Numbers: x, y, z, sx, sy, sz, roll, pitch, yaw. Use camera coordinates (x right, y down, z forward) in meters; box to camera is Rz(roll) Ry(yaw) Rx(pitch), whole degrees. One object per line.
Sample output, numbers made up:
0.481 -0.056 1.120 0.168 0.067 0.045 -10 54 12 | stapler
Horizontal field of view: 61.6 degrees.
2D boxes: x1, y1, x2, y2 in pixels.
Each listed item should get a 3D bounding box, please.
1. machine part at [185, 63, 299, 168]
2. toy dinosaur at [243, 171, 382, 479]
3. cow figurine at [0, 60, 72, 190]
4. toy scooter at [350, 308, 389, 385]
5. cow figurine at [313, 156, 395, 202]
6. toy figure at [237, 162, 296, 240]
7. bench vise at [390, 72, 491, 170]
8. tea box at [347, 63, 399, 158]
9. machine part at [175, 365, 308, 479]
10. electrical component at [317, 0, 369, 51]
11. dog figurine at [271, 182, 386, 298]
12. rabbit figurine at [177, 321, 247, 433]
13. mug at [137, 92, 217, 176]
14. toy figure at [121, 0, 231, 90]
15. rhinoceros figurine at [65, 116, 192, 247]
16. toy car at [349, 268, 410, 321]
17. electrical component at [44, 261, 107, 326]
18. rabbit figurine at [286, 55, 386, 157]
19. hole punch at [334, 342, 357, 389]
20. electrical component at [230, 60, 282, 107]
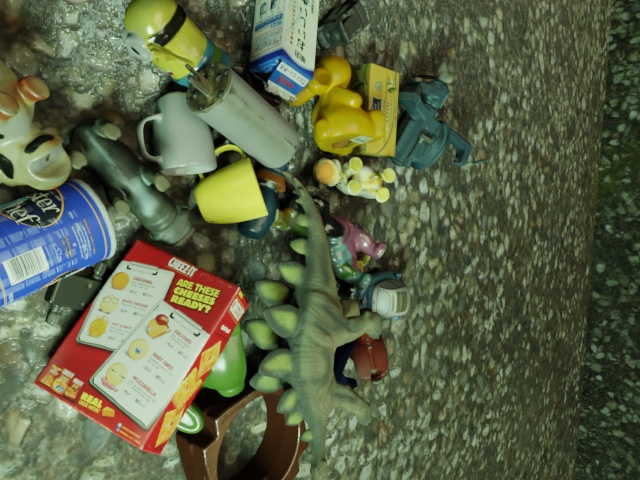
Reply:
-0.104 -0.170 0.756 0.243 0.079 0.079 31 71 -54 | machine part
-0.010 0.133 0.828 0.198 0.105 0.471 7 79 -28 | toy dinosaur
-0.343 -0.129 0.555 0.194 0.127 0.085 49 39 -21 | cow figurine
0.091 0.215 1.030 0.183 0.075 0.135 84 -7 -68 | toy scooter
0.049 -0.119 1.013 0.167 0.098 0.068 12 91 -29 | cow figurine
-0.091 -0.079 0.875 0.064 0.058 0.154 37 65 -46 | toy figure
0.260 -0.238 1.184 0.240 0.129 0.223 28 81 -28 | bench vise
0.100 -0.250 1.058 0.098 0.068 0.169 -4 98 -48 | tea box
-0.121 0.322 0.867 0.201 0.087 0.200 -26 113 -42 | machine part
0.047 -0.401 0.980 0.119 0.075 0.047 -56 131 -31 | electrical component
-0.002 -0.003 0.957 0.219 0.191 0.108 36 66 -7 | dog figurine
-0.200 0.183 0.763 0.170 0.121 0.159 -11 102 -25 | rabbit figurine
-0.201 -0.146 0.737 0.109 0.081 0.107 -4 86 -41 | mug
-0.185 -0.257 0.733 0.180 0.082 0.089 26 79 -45 | toy figure
-0.239 -0.067 0.681 0.073 0.112 0.190 -46 115 -14 | rhinoceros figurine
0.132 0.117 1.113 0.161 0.103 0.109 -1 94 -50 | toy car
-0.307 0.065 0.677 0.063 0.021 0.094 29 73 -46 | electrical component
0.018 -0.249 0.958 0.162 0.122 0.173 3 78 -39 | rabbit figurine
-0.003 0.232 0.959 0.116 0.142 0.092 -21 112 -59 | hole punch
-0.110 -0.235 0.849 0.102 0.045 0.078 -1 67 -50 | electrical component
